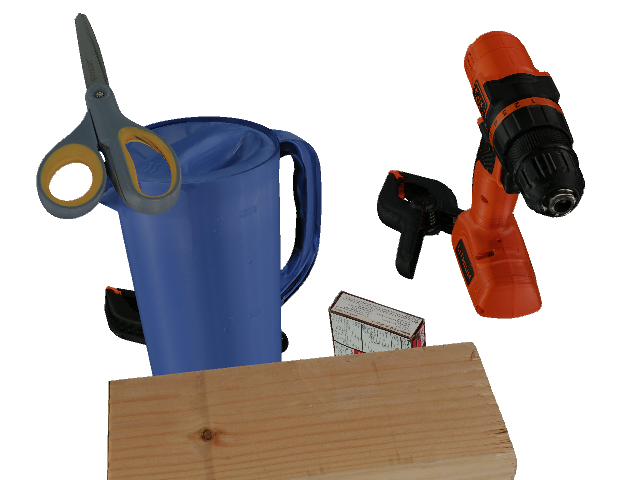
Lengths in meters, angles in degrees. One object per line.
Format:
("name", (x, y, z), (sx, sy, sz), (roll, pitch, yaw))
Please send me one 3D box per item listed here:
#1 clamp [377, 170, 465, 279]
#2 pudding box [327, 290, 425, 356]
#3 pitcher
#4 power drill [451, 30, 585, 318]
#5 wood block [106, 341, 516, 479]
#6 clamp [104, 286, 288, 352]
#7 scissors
("clamp", (0.114, -0.022, 1.036), (0.120, 0.039, 0.171), (-5, 34, -10))
("pudding box", (0.068, 0.116, 1.250), (0.114, 0.090, 0.039), (16, 46, 24))
("pitcher", (-0.082, 0.027, 0.871), (0.149, 0.243, 0.145), (4, 29, 13))
("power drill", (0.141, -0.033, 0.777), (0.057, 0.188, 0.184), (-3, 42, -5))
("wood block", (-0.008, 0.126, 0.588), (0.206, 0.090, 0.091), (-5, 39, -6))
("clamp", (-0.161, 0.096, 1.119), (0.210, 0.036, 0.164), (18, 20, 29))
("scissors", (-0.158, -0.080, 0.693), (0.096, 0.016, 0.202), (-24, 53, -21))
